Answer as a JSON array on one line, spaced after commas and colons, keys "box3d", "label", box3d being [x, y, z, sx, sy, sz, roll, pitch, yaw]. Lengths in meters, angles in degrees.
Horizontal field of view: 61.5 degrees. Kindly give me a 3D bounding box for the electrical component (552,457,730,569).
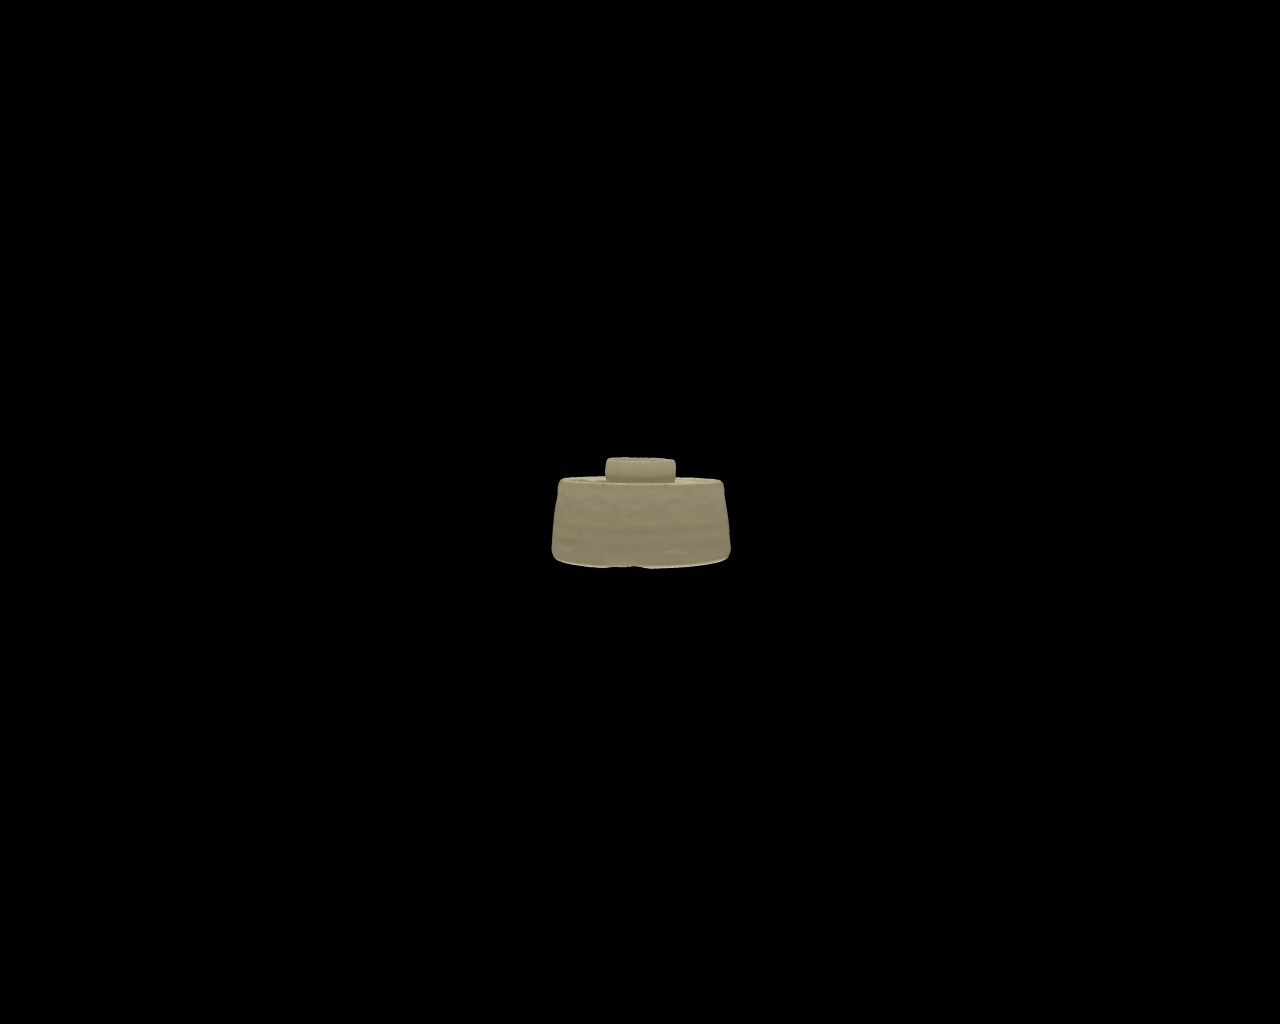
[{"box3d": [0.001, -0.003, 0.650, 0.108, 0.060, 0.108, 0, 5, 0], "label": "electrical component"}]
